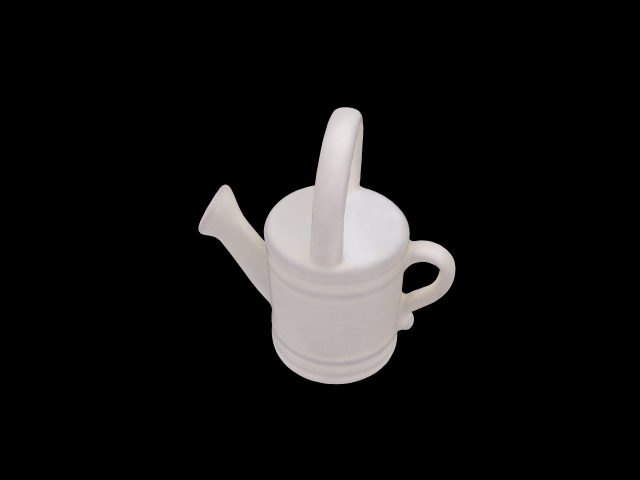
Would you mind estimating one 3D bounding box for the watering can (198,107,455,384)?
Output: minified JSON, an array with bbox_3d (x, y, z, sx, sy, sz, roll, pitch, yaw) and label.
[{"bbox_3d":[0.003,0.003,0.398,0.173,0.194,0.100,-6,40,-7],"label":"watering can"}]
